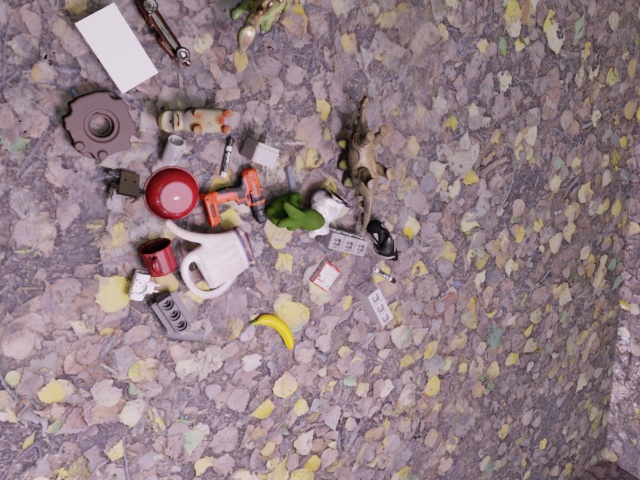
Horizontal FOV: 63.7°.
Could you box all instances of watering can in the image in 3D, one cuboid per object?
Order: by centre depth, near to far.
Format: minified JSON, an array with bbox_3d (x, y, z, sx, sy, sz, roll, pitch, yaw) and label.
[{"bbox_3d":[-0.309,0.032,1.499,0.226,0.105,0.339,-30,137,-20],"label":"watering can"}]

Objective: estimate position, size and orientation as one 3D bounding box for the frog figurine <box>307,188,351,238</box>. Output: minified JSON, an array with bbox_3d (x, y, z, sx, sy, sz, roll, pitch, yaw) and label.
[{"bbox_3d":[0.005,-0.084,1.673,0.158,0.123,0.137,-50,166,9],"label":"frog figurine"}]

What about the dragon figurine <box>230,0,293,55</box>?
[{"bbox_3d":[-0.105,-0.661,1.382,0.121,0.245,0.412,40,84,-28],"label":"dragon figurine"}]
